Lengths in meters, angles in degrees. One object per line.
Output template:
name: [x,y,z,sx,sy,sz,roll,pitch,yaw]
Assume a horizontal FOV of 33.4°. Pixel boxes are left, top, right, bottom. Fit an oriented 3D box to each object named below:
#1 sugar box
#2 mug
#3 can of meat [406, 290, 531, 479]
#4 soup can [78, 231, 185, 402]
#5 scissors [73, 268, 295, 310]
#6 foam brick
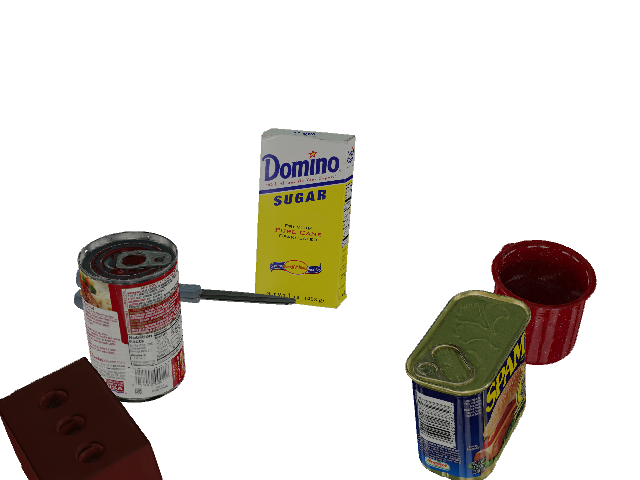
sugar box: [-0.017,-0.023,1.100,0.093,0.176,0.048,5,16,13]
mug: [0.195,0.052,0.987,0.093,0.081,0.117,-13,42,-16]
can of meat: [0.101,0.097,0.710,0.058,0.084,0.102,12,38,27]
soup can: [-0.130,0.054,0.749,0.068,0.102,0.068,0,29,0]
scissors: [-0.130,0.053,0.955,0.202,0.016,0.096,9,19,11]
foam brick: [-0.118,0.108,0.531,0.052,0.051,0.078,-27,42,-24]
